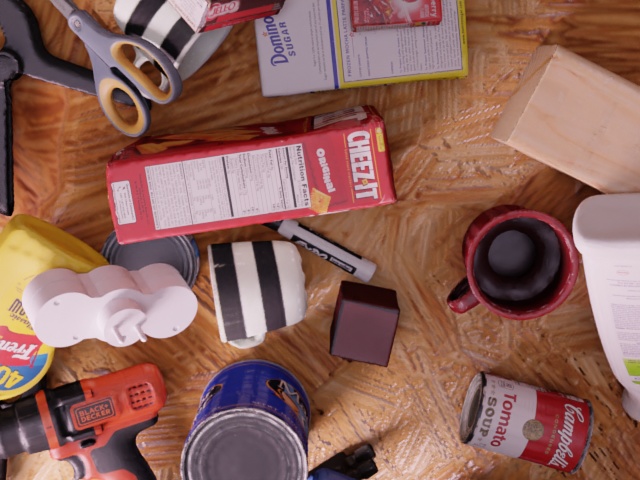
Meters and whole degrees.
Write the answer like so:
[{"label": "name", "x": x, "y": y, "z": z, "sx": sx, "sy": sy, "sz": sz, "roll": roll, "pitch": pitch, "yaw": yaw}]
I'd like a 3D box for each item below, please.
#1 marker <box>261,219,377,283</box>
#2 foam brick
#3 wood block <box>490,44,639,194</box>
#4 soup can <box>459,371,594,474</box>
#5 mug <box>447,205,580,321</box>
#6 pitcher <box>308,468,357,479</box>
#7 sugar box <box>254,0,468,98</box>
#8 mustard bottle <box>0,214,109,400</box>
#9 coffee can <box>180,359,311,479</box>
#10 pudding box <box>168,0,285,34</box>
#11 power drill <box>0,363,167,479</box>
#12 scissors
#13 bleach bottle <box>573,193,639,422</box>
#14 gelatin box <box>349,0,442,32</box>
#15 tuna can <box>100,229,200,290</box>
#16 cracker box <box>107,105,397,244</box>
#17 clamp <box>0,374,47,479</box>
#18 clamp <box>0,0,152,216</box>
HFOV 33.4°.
[{"label": "marker", "x": -0.006, "y": 0.001, "z": 0.945, "sx": 0.121, "sy": 0.020, "sz": 0.020, "roll": 29, "pitch": 98, "yaw": -4}, {"label": "foam brick", "x": 0.038, "y": 0.071, "z": 0.928, "sx": 0.053, "sy": 0.078, "sz": 0.051, "roll": 12, "pitch": 100, "yaw": 0}, {"label": "wood block", "x": 0.260, "y": -0.078, "z": 0.894, "sx": 0.206, "sy": 0.091, "sz": 0.090, "roll": 26, "pitch": 99, "yaw": -3}, {"label": "soup can", "x": 0.182, "y": 0.161, "z": 0.947, "sx": 0.102, "sy": 0.068, "sz": 0.068, "roll": 16, "pitch": 99, "yaw": -2}, {"label": "mug", "x": 0.158, "y": 0.022, "z": 0.916, "sx": 0.117, "sy": 0.081, "sz": 0.093, "roll": -41, "pitch": 97, "yaw": 7}, {"label": "pitcher", "x": 0.081, "y": 0.292, "z": 0.886, "sx": 0.243, "sy": 0.145, "sz": 0.149, "roll": 25, "pitch": 88, "yaw": -2}, {"label": "sugar box", "x": 0.034, "y": -0.175, "z": 0.903, "sx": 0.176, "sy": 0.048, "sz": 0.093, "roll": -5, "pitch": 96, "yaw": 4}, {"label": "mustard bottle", "x": -0.266, "y": 0.077, "z": 0.904, "sx": 0.096, "sy": 0.058, "sz": 0.192, "roll": 32, "pitch": 101, "yaw": -29}, {"label": "coffee can", "x": -0.060, "y": 0.170, "z": 0.913, "sx": 0.103, "sy": 0.140, "sz": 0.103, "roll": 0, "pitch": 100, "yaw": 0}, {"label": "pudding box", "x": -0.091, "y": -0.219, "z": 0.842, "sx": 0.113, "sy": 0.089, "sz": 0.039, "roll": 48, "pitch": 135, "yaw": 18}, {"label": "power drill", "x": -0.209, "y": 0.217, "z": 0.946, "sx": 0.184, "sy": 0.057, "sz": 0.187, "roll": -16, "pitch": 102, "yaw": -13}, {"label": "scissors", "x": -0.197, "y": -0.160, "z": 0.888, "sx": 0.202, "sy": 0.016, "sz": 0.096, "roll": 35, "pitch": 128, "yaw": 17}, {"label": "bleach bottle", "x": 0.275, "y": 0.077, "z": 0.897, "sx": 0.103, "sy": 0.068, "sz": 0.251, "roll": 0, "pitch": 130, "yaw": 20}, {"label": "gelatin box", "x": 0.059, "y": -0.216, "z": 0.860, "sx": 0.073, "sy": 0.030, "sz": 0.089, "roll": -4, "pitch": 91, "yaw": 2}, {"label": "tuna can", "x": -0.149, "y": 0.020, "z": 0.942, "sx": 0.086, "sy": 0.034, "sz": 0.086, "roll": 0, "pitch": 99, "yaw": 0}, {"label": "cracker box", "x": -0.052, "y": -0.059, "z": 0.863, "sx": 0.213, "sy": 0.164, "sz": 0.072, "roll": -9, "pitch": 101, "yaw": 2}, {"label": "clamp", "x": -0.312, "y": 0.157, "z": 0.963, "sx": 0.120, "sy": 0.039, "sz": 0.171, "roll": 27, "pitch": 93, "yaw": -14}, {"label": "clamp", "x": -0.256, "y": -0.148, "z": 0.913, "sx": 0.164, "sy": 0.036, "sz": 0.210, "roll": -30, "pitch": 97, "yaw": -2}]
